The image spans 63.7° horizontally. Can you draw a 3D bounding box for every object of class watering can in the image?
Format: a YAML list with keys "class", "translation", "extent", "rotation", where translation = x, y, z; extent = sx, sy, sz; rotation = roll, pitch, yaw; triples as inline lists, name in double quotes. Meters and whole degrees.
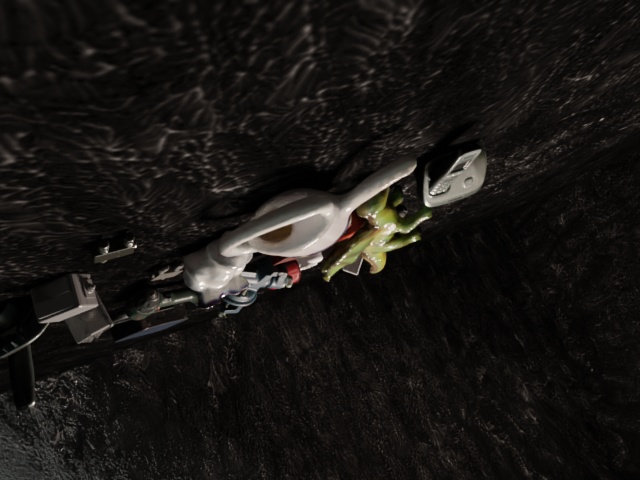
- class: "watering can"
  translation: [0.003, -0.043, 0.849]
  extent: [0.346, 0.105, 0.224]
  rotation: [-22, 173, 11]

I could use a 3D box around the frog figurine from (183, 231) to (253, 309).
- class: "frog figurine"
  translation: [-0.199, 0.037, 1.010]
  extent: [0.138, 0.125, 0.156]
  rotation: [-8, 130, -22]

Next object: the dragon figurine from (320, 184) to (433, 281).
- class: "dragon figurine"
  translation: [0.093, 0.006, 1.087]
  extent: [0.245, 0.124, 0.400]
  rotation: [-25, 150, -29]
